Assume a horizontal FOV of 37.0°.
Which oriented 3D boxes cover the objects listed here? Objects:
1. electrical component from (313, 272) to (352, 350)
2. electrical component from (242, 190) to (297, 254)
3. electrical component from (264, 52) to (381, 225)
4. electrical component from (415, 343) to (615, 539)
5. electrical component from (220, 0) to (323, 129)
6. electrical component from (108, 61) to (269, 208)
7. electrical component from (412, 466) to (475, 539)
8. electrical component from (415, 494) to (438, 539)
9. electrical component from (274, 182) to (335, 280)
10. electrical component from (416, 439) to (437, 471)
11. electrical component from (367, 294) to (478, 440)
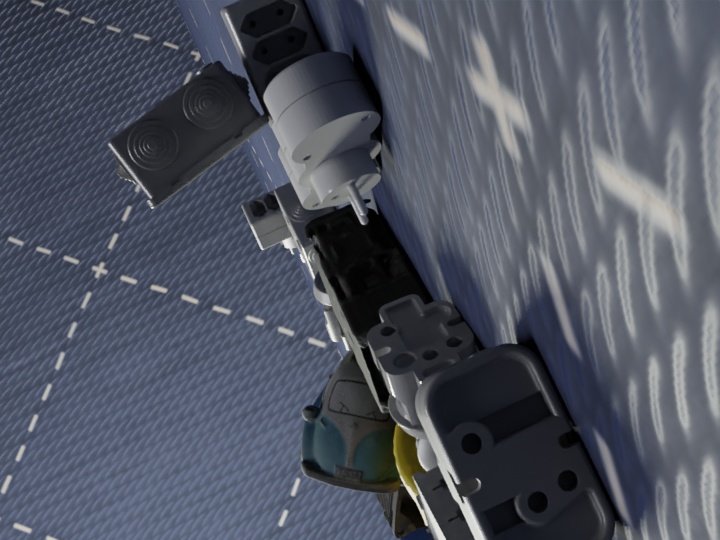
[{"bbox_3d":[-0.010,0.026,0.983,0.078,0.058,0.057,-95,-11,-51],"label":"electrical component"},{"bbox_3d":[-0.077,-0.050,1.199,0.047,0.083,0.075,-120,7,-52],"label":"electrical component"},{"bbox_3d":[-0.012,-0.060,0.607,0.138,0.052,0.073,86,158,-77],"label":"electrical component"},{"bbox_3d":[0.065,0.083,0.472,0.059,0.054,0.095,106,140,-83],"label":"electrical component"},{"bbox_3d":[-0.053,-0.138,0.694,0.075,0.047,0.083,-129,15,-72],"label":"electrical component"},{"bbox_3d":[-0.108,-0.085,0.674,0.048,0.100,0.100,53,177,-9],"label":"electrical component"},{"bbox_3d":[0.093,0.182,0.619,0.089,0.062,0.150,-122,8,-57],"label":"electrical component"},{"bbox_3d":[0.081,0.176,0.730,0.096,0.061,0.061,73,171,-58],"label":"electrical component"},{"bbox_3d":[-0.046,-0.041,1.115,0.099,0.048,0.099,72,172,-56],"label":"electrical component"},{"bbox_3d":[0.060,0.113,0.751,0.062,0.048,0.048,-107,-5,-70],"label":"electrical component"},{"bbox_3d":[0.040,0.059,0.615,0.078,0.058,0.057,-121,11,-54],"label":"electrical component"}]
